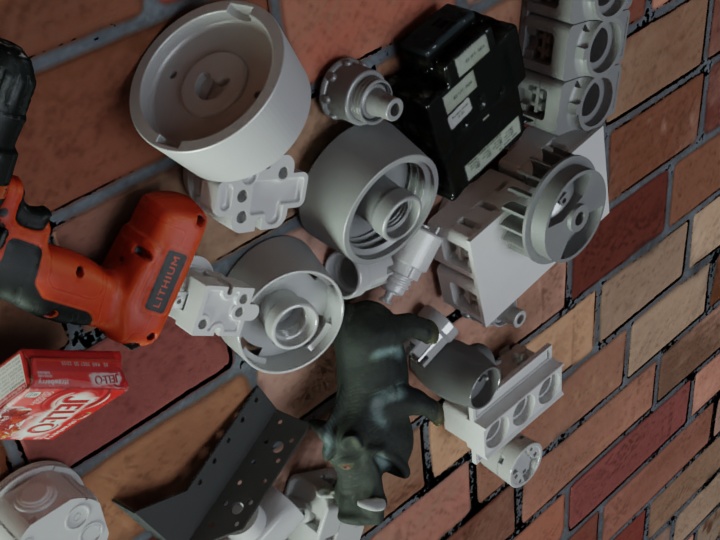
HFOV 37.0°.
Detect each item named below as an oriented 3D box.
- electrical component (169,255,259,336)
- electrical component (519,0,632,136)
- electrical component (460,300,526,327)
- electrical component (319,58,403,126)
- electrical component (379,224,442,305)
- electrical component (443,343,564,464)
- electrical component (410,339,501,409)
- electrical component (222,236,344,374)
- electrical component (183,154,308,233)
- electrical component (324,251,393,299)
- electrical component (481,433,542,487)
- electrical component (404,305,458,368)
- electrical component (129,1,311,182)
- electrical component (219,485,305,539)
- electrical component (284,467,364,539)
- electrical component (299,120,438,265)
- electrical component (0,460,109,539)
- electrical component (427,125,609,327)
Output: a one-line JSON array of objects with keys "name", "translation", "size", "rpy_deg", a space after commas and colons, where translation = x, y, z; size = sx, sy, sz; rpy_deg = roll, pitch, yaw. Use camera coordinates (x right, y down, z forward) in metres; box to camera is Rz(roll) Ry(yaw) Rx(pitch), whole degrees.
[{"name": "electrical component", "translation": [-0.113, 0.018, 0.756], "size": [0.066, 0.055, 0.048], "rpy_deg": [5, 109, -49]}, {"name": "electrical component", "translation": [0.192, -0.204, 0.951], "size": [0.089, 0.062, 0.150], "rpy_deg": [-24, 128, -38]}, {"name": "electrical component", "translation": [0.130, 0.035, 1.028], "size": [0.048, 0.062, 0.048], "rpy_deg": [-26, 129, -36]}, {"name": "electrical component", "translation": [0.004, -0.127, 0.791], "size": [0.048, 0.062, 0.048], "rpy_deg": [-26, 130, -36]}, {"name": "electrical component", "translation": [0.039, -0.007, 0.920], "size": [0.040, 0.040, 0.078], "rpy_deg": [23, 95, -51]}, {"name": "electrical component", "translation": [0.146, 0.131, 1.104], "size": [0.121, 0.063, 0.078], "rpy_deg": [-34, 134, -30]}, {"name": "electrical component", "translation": [0.102, 0.091, 1.019], "size": [0.079, 0.077, 0.043], "rpy_deg": [-14, 122, -43]}, {"name": "electrical component", "translation": [-0.062, 0.028, 0.831], "size": [0.099, 0.064, 0.099], "rpy_deg": [-16, 125, -25]}, {"name": "electrical component", "translation": [-0.084, -0.062, 0.738], "size": [0.078, 0.057, 0.058], "rpy_deg": [-11, 120, -44]}, {"name": "electrical component", "translation": [0.000, 0.000, 0.883], "size": [0.046, 0.040, 0.040], "rpy_deg": [-16, 124, -48]}, {"name": "electrical component", "translation": [0.165, 0.203, 1.181], "size": [0.055, 0.047, 0.055], "rpy_deg": [-26, 130, -36]}, {"name": "electrical component", "translation": [0.061, 0.061, 0.988], "size": [0.046, 0.040, 0.040], "rpy_deg": [-49, 140, -7]}, {"name": "electrical component", "translation": [-0.082, -0.107, 0.676], "size": [0.108, 0.108, 0.060], "rpy_deg": [-55, 147, -7]}, {"name": "electrical component", "translation": [-0.094, 0.215, 0.906], "size": [0.077, 0.043, 0.079], "rpy_deg": [-47, 139, -17]}, {"name": "electrical component", "translation": [-0.037, 0.229, 0.970], "size": [0.059, 0.054, 0.095], "rpy_deg": [0, 112, -48]}, {"name": "electrical component", "translation": [0.013, -0.054, 0.832], "size": [0.108, 0.060, 0.108], "rpy_deg": [-32, 144, -27]}, {"name": "electrical component", "translation": [-0.218, 0.177, 0.741], "size": [0.080, 0.051, 0.080], "rpy_deg": [-26, 130, -36]}, {"name": "electrical component", "translation": [0.148, -0.051, 0.997], "size": [0.186, 0.060, 0.105], "rpy_deg": [-40, 137, -25]}]
